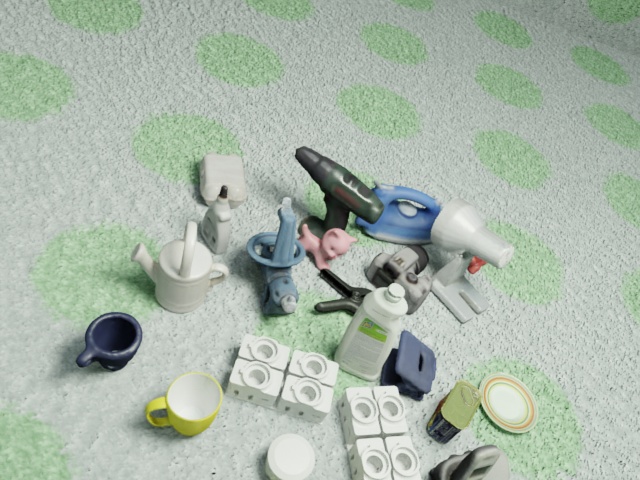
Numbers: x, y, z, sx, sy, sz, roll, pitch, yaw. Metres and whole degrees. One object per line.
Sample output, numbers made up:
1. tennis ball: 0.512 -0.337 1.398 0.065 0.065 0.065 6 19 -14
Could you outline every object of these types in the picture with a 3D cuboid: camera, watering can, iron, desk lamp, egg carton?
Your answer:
1. camera: 0.202 0.069 1.294 0.143 0.101 0.137 42 50 18
2. watering can: -0.262 0.046 1.078 0.173 0.194 0.100 -9 54 -26
3. iron: 0.218 -0.074 1.396 0.258 0.141 0.118 10 48 -12
4. desk lamp: 0.330 0.040 1.289 0.118 0.213 0.203 -24 62 -34
5. egg carton: -0.228 -0.143 1.341 0.107 0.069 0.150 1 50 -19

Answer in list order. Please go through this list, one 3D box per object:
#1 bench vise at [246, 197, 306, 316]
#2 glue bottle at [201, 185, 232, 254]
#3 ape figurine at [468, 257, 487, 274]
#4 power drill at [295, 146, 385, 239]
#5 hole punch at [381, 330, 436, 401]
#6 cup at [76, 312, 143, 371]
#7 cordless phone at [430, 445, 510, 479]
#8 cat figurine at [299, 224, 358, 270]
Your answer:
1. bench vise: -0.066 0.035 1.142 0.122 0.219 0.207 -18 59 -32
2. glue bottle: -0.210 -0.050 1.195 0.037 0.173 0.078 -19 59 -32
3. ape figurine: 0.395 0.028 1.407 0.078 0.092 0.076 3 50 -17
4. power drill: 0.023 -0.082 1.285 0.229 0.208 0.076 29 47 6
5. hole punch: 0.185 0.247 1.139 0.101 0.091 0.109 20 47 -2
6. cup: -0.363 0.192 0.981 0.091 0.095 0.118 37 48 14
7. cordless phone: 0.281 0.396 0.980 0.148 0.185 0.094 -7 53 -25
8. cat figurine: 0.012 0.005 1.268 0.128 0.117 0.067 25 47 2
